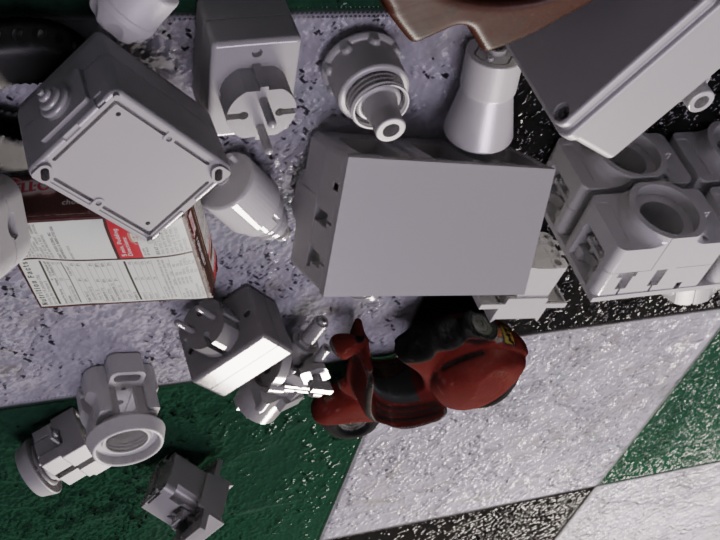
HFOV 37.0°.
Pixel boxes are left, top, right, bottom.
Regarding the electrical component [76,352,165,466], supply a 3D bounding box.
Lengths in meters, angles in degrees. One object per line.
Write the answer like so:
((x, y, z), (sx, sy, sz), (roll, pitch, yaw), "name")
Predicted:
((-0.176, 0.107, 0.794), (0.058, 0.057, 0.078), (0, 140, -28), "electrical component")

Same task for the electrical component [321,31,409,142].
((0.008, -0.100, 0.607), (0.048, 0.062, 0.048), (-14, 145, -10), "electrical component")

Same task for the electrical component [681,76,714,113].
((0.199, -0.126, 0.673), (0.048, 0.062, 0.048), (-14, 144, -10), "electrical component")

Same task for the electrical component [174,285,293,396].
((-0.099, 0.044, 0.758), (0.066, 0.047, 0.077), (-33, 144, 15), "electrical component")

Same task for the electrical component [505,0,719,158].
((0.139, -0.137, 0.586), (0.056, 0.108, 0.109), (18, 130, -45), "electrical component")

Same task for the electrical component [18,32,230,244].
((-0.122, -0.069, 0.531), (0.062, 0.061, 0.096), (-39, 138, 16), "electrical component")

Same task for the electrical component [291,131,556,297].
((0.038, -0.036, 0.690), (0.150, 0.062, 0.089), (0, 112, -28), "electrical component")

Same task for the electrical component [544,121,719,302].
((0.231, -0.046, 0.760), (0.186, 0.105, 0.060), (-5, 142, -22), "electrical component")

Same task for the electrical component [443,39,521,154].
((0.077, -0.109, 0.652), (0.044, 0.044, 0.065), (-10, 139, -16), "electrical component")

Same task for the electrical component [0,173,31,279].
((-0.231, -0.017, 0.565), (0.095, 0.059, 0.053), (-5, 107, 4), "electrical component")

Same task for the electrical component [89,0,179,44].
((-0.101, -0.140, 0.521), (0.061, 0.035, 0.035), (-41, 141, 22), "electrical component")

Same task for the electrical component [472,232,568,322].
((0.124, 0.004, 0.826), (0.081, 0.042, 0.063), (0, 138, -28), "electrical component")

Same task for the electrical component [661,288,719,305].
((0.254, -0.016, 0.836), (0.080, 0.080, 0.051), (-21, 150, 0), "electrical component")

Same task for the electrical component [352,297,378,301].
((0.000, 0.000, 0.754), (0.043, 0.043, 0.062), (-23, 146, 2), "electrical component")

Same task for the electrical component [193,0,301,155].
((-0.056, -0.095, 0.567), (0.047, 0.076, 0.065), (-9, 143, -18), "electrical component")

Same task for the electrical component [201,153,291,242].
((-0.067, -0.040, 0.667), (0.040, 0.040, 0.078), (-30, 144, 12), "electrical component")

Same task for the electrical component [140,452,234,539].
((-0.148, 0.192, 0.909), (0.064, 0.081, 0.042), (37, 119, -19), "electrical component")

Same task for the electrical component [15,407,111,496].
((-0.229, 0.141, 0.823), (0.055, 0.048, 0.066), (-30, 145, 0), "electrical component")
